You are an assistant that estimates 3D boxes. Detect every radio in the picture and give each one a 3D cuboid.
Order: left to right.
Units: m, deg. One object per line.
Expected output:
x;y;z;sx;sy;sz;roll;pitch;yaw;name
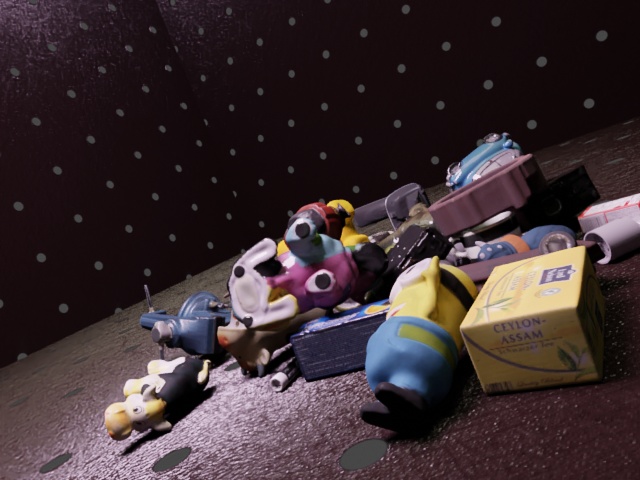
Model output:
0.352;-0.045;0.898;0.229;0.073;0.131;-28;-3;-31;radio

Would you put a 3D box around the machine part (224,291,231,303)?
-0.096;0.100;1.038;0.079;0.079;0.243;-19;-15;26;machine part

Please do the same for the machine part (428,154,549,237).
0.246;-0.064;0.801;0.179;0.056;0.179;-29;1;1;machine part

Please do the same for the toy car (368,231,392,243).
0.094;0.040;1.164;0.202;0.073;0.056;-24;9;-27;toy car

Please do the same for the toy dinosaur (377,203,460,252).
0.219;-0.012;1.070;0.472;0.105;0.198;-25;8;14;toy dinosaur

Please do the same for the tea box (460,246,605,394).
0.203;0.068;0.498;0.098;0.068;0.169;-19;5;30;tea box

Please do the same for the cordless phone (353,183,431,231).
0.174;-0.037;1.250;0.184;0.146;0.089;-18;18;29;cordless phone

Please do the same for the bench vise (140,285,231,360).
-0.250;0.158;0.982;0.241;0.128;0.223;4;11;34;bench vise

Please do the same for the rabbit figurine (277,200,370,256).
-0.017;0.011;1.013;0.173;0.121;0.162;-26;3;-43;rabbit figurine

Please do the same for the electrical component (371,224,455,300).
0.135;0.042;0.826;0.134;0.058;0.115;-53;4;-2;electrical component

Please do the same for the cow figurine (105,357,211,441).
-0.208;0.209;0.717;0.098;0.068;0.167;-14;8;12;cow figurine

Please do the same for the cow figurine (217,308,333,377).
-0.064;0.126;0.802;0.195;0.127;0.085;-8;-4;-39;cow figurine

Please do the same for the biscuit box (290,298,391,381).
0.065;0.110;0.640;0.203;0.062;0.059;-19;4;24;biscuit box

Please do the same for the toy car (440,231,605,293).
0.223;0.043;0.631;0.202;0.053;0.089;-16;-36;34;toy car

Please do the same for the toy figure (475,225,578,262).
0.272;0.018;0.712;0.154;0.057;0.064;-13;7;-22;toy figure

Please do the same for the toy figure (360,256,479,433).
0.095;0.094;0.498;0.082;0.089;0.180;-31;21;40;toy figure

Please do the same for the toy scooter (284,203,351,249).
-0.002;-0.003;0.869;0.135;0.075;0.183;-24;-22;-37;toy scooter

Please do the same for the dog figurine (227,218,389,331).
-0.004;0.058;0.752;0.191;0.108;0.219;-31;-20;15;dog figurine

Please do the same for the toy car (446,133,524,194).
0.311;-0.116;0.958;0.162;0.109;0.103;-31;28;-13;toy car
